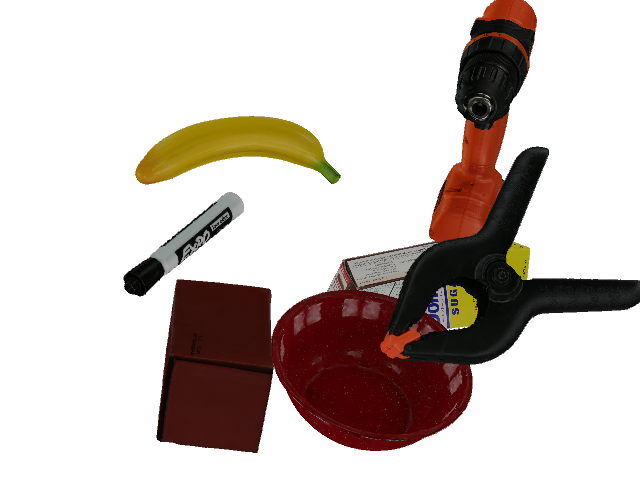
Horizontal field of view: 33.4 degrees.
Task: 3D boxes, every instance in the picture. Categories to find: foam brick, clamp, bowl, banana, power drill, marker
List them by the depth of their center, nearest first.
[{"bbox_3d":[-0.054,0.062,0.547,0.053,0.051,0.078,8,26,-7],"label":"foam brick"},{"bbox_3d":[0.119,0.031,0.667,0.171,0.120,0.039,-40,-14,-15],"label":"clamp"},{"bbox_3d":[-0.094,0.002,0.741,0.020,0.020,0.120,0,29,37],"label":"marker"},{"bbox_3d":[0.036,0.112,0.845,0.162,0.055,0.162,9,37,-7],"label":"bowl"},{"bbox_3d":[0.133,-0.087,0.874,0.057,0.188,0.184,16,36,11],"label":"power drill"},{"bbox_3d":[-0.077,-0.084,0.980,0.197,0.070,0.037,-3,-42,-23],"label":"banana"}]

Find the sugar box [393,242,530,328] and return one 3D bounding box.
[{"bbox_3d":[0.163,0.053,1.248,0.175,0.093,0.048,-5,15,-32],"label":"sugar box"}]

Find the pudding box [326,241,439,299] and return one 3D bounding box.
[{"bbox_3d":[0.064,0.047,1.065,0.113,0.039,0.090,-13,-31,-26],"label":"pudding box"}]
